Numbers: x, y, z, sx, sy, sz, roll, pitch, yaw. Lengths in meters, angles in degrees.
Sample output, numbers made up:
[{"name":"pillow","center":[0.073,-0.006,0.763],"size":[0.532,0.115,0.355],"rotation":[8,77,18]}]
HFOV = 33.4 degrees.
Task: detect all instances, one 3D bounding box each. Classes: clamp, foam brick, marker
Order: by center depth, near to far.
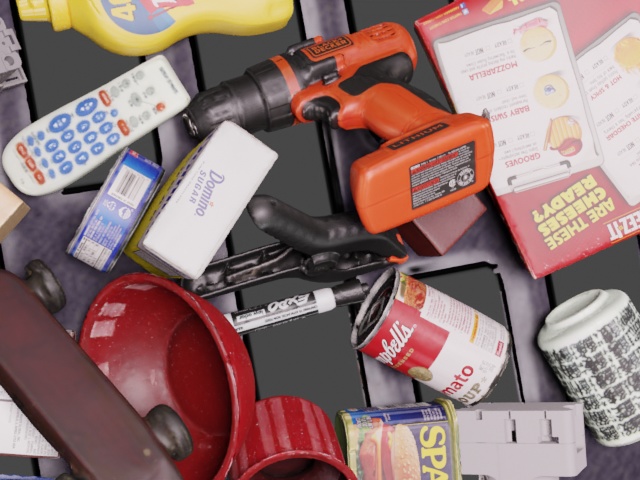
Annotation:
[{"name":"clamp","center":[-0.005,0.001,0.757],"size":[0.171,0.120,0.039],"rotation":[-8,71,-28]},{"name":"marker","center":[-0.021,0.051,0.795],"size":[0.121,0.020,0.020],"rotation":[-15,90,-8]},{"name":"foam brick","center":[0.077,-0.032,0.810],"size":[0.053,0.051,0.078],"rotation":[-43,97,-12]}]

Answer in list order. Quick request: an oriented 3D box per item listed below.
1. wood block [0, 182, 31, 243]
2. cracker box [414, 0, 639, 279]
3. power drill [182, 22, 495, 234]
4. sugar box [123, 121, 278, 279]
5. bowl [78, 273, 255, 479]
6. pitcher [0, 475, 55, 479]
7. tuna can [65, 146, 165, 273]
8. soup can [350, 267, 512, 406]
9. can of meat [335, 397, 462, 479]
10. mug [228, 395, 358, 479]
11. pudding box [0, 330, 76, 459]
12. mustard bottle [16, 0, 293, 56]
[{"name":"wood block","center":[-0.303,-0.057,0.706],"size":[0.206,0.091,0.090],"rotation":[41,80,-8]},{"name":"cracker box","center":[0.188,-0.102,0.809],"size":[0.164,0.072,0.214],"rotation":[-25,94,8]},{"name":"power drill","center":[0.016,-0.081,0.738],"size":[0.184,0.188,0.057],"rotation":[-24,132,-15]},{"name":"sugar box","center":[-0.085,-0.022,0.708],"size":[0.048,0.176,0.093],"rotation":[34,80,-8]},{"name":"bowl","center":[-0.096,0.098,0.734],"size":[0.055,0.162,0.162],"rotation":[-11,89,-49]},{"name":"pitcher","center":[-0.222,0.280,0.691],"size":[0.144,0.149,0.243],"rotation":[6,93,-22]},{"name":"tuna can","center":[-0.142,-0.021,0.742],"size":[0.033,0.086,0.086],"rotation":[29,81,-10]},{"name":"soup can","center":[0.083,0.073,0.797],"size":[0.102,0.069,0.068],"rotation":[28,81,-10]},{"name":"can of meat","center":[0.057,0.172,0.793],"size":[0.084,0.057,0.102],"rotation":[-3,88,-11]},{"name":"mug","center":[-0.026,0.174,0.754],"size":[0.093,0.081,0.117],"rotation":[6,114,-13]},{"name":"pudding box","center":[-0.230,0.102,0.741],"size":[0.113,0.039,0.090],"rotation":[7,84,-14]},{"name":"mustard bottle","center":[-0.121,-0.184,0.770],"size":[0.191,0.058,0.096],"rotation":[-13,89,-13]}]
